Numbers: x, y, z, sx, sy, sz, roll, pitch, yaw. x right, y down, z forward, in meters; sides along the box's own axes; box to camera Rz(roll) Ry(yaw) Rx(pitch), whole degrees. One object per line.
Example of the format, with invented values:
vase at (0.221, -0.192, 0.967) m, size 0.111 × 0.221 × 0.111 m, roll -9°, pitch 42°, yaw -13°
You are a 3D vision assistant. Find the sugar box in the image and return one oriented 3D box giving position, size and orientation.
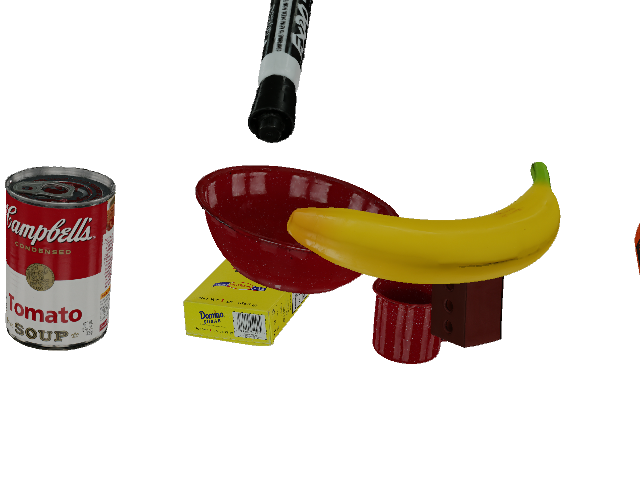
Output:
sugar box at (-0.063, 0.046, 1.106) m, size 0.093 × 0.048 × 0.176 m, roll 6°, pitch 27°, yaw 17°

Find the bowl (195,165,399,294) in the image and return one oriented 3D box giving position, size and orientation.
bowl at (-0.021, -0.003, 0.824) m, size 0.162 × 0.055 × 0.162 m, roll 11°, pitch 23°, yaw -5°

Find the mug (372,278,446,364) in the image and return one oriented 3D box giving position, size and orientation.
mug at (0.117, 0.094, 1.270) m, size 0.117 × 0.081 × 0.093 m, roll 0°, pitch 22°, yaw -8°

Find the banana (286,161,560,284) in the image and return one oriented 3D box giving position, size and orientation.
banana at (0.076, -0.003, 0.629) m, size 0.197 × 0.037 × 0.070 m, roll -11°, pitch 44°, yaw -32°

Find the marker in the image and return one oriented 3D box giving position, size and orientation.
marker at (-0.015, -0.086, 0.461) m, size 0.020 × 0.121 × 0.020 m, roll 3°, pitch -42°, yaw 3°

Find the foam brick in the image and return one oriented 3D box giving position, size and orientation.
foam brick at (0.144, 0.059, 1.052) m, size 0.051 × 0.078 × 0.053 m, roll -11°, pitch 19°, yaw -34°

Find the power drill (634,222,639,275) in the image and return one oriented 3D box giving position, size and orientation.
power drill at (0.262, -0.039, 0.737) m, size 0.057 × 0.188 × 0.184 m, roll 5°, pitch 38°, yaw 9°

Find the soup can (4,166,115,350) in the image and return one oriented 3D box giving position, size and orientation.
soup can at (-0.169, 0.011, 0.687) m, size 0.068 × 0.102 × 0.068 m, roll 6°, pitch 22°, yaw -3°
